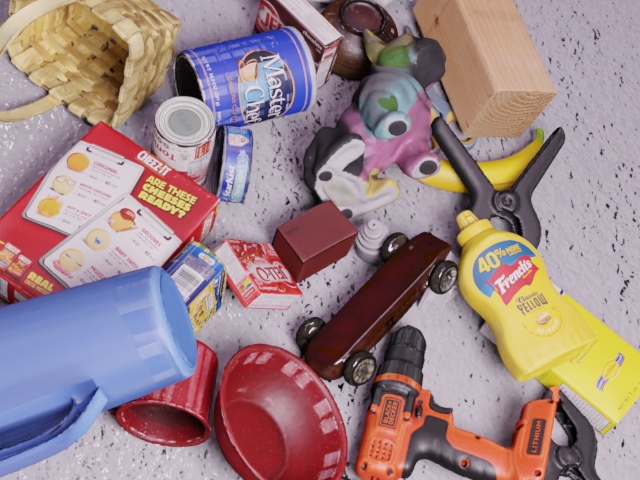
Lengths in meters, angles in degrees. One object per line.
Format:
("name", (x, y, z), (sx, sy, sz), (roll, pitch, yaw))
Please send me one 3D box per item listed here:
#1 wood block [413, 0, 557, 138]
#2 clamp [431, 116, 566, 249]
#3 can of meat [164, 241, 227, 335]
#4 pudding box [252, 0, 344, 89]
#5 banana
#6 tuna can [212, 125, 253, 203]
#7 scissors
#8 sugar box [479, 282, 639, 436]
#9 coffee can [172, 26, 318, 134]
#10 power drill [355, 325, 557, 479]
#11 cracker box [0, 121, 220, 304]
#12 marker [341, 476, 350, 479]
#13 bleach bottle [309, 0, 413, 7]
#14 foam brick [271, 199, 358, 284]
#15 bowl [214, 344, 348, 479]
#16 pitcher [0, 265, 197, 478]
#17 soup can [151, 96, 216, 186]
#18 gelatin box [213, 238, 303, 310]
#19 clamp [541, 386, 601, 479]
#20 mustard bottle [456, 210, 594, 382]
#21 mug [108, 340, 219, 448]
("wood block", (0.201, -0.236, 1.330), (0.090, 0.091, 0.206), (-2, 59, -27))
("clamp", (0.219, -0.046, 1.235), (0.164, 0.036, 0.210), (-4, 77, -11))
("can of meat", (-0.140, 0.062, 1.085), (0.057, 0.102, 0.083), (33, 57, 13))
("pudding box", (-0.029, -0.248, 1.297), (0.113, 0.090, 0.039), (44, 60, 13))
("banana", (0.197, -0.086, 1.287), (0.197, 0.037, 0.070), (-12, 50, -19))
("tuna can", (-0.098, -0.084, 1.189), (0.033, 0.086, 0.086), (6, 59, -12))
("scissors", (0.151, -0.186, 1.344), (0.096, 0.016, 0.201), (10, 59, -8))
("sugar box", (0.273, 0.120, 1.175), (0.176, 0.048, 0.093), (41, 61, 11))
("coffee can", (-0.088, -0.184, 1.239), (0.140, 0.103, 0.103), (-17, 65, -21))
("power drill", (0.141, 0.181, 1.089), (0.188, 0.057, 0.184), (11, 55, 10))
("cracker box", (-0.233, 0.000, 1.119), (0.164, 0.072, 0.213), (33, 58, 7))
("marker", (0.060, 0.259, 1.062), (0.121, 0.020, 0.020), (21, 58, 0))
("bleach bottle", (0.003, -0.346, 1.380), (0.250, 0.068, 0.102), (12, 59, -8))
("foam brick", (-0.008, 0.001, 1.179), (0.078, 0.051, 0.053), (-28, 69, -25))
("bowl", (-0.049, 0.185, 1.037), (0.162, 0.055, 0.162), (30, 40, -29))
("pitcher", (-0.239, 0.116, 0.963), (0.243, 0.145, 0.149), (-18, 86, 4))
("soup can", (-0.153, -0.103, 1.178), (0.068, 0.102, 0.068), (5, 60, -10))
("gelatin box", (-0.065, 0.036, 1.130), (0.073, 0.030, 0.089), (56, 22, 21))
("clamp", (0.245, 0.236, 1.105), (0.120, 0.039, 0.171), (-2, 54, -20))
("mustard bottle", (0.202, 0.049, 1.142), (0.096, 0.058, 0.192), (-24, 69, -16))
("mug", (-0.156, 0.147, 1.047), (0.117, 0.093, 0.081), (-6, 51, 19))
